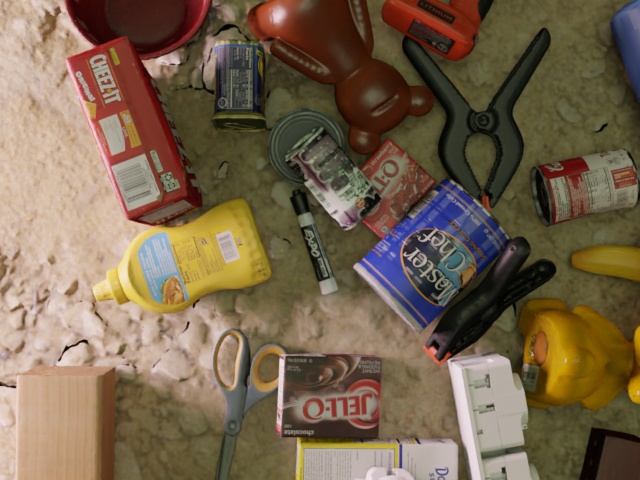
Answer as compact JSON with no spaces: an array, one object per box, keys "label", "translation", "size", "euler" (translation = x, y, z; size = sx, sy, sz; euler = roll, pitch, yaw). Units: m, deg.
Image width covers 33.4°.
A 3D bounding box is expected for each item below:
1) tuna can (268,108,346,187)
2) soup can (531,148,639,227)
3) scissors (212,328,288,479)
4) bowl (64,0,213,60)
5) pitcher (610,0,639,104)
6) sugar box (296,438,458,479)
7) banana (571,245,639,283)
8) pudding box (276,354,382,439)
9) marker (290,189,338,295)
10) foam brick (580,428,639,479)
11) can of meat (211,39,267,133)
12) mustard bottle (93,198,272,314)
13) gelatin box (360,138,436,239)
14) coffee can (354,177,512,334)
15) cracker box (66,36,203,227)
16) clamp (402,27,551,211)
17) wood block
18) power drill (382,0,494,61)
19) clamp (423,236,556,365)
[{"label":"tuna can","translation":[-0.015,-0.102,1.183],"size":[0.086,0.034,0.086],"euler":[0,89,-1]},{"label":"soup can","translation":[0.290,-0.058,1.168],"size":[0.102,0.068,0.068],"euler":[-12,90,-1]},{"label":"scissors","translation":[-0.078,0.198,1.189],"size":[0.096,0.016,0.202],"euler":[-3,90,-1]},{"label":"bowl","translation":[-0.194,-0.264,1.166],"size":[0.162,0.055,0.162],"euler":[0,79,-1]},{"label":"pitcher","translation":[0.417,-0.156,1.147],"size":[0.145,0.149,0.243],"euler":[-25,86,34]},{"label":"sugar box","translation":[0.062,0.266,1.175],"size":[0.176,0.048,0.093],"euler":[2,90,-4]},{"label":"banana","translation":[0.376,0.052,1.183],"size":[0.198,0.037,0.069],"euler":[35,89,0]},{"label":"pudding box","translation":[0.010,0.171,1.171],"size":[0.113,0.039,0.090],"euler":[3,89,-9]},{"label":"marker","translation":[-0.008,0.001,1.190],"size":[0.020,0.020,0.121],"euler":[-19,90,-1]},{"label":"foam brick","translation":[0.322,0.251,1.173],"size":[0.051,0.053,0.078],"euler":[13,89,0]},{"label":"can of meat","translation":[-0.086,-0.164,1.151],"size":[0.057,0.102,0.084],"euler":[0,87,-1]},{"label":"mustard bottle","translation":[-0.156,0.028,1.169],"size":[0.191,0.058,0.096],"euler":[-19,89,-1]},{"label":"gelatin box","translation":[0.073,-0.056,1.185],"size":[0.073,0.030,0.089],"euler":[42,89,0]},{"label":"coffee can","translation":[0.121,0.017,1.149],"size":[0.140,0.103,0.103],"euler":[-45,90,-1]},{"label":"cracker box","translation":[-0.183,-0.103,1.092],"size":[0.072,0.214,0.164],"euler":[-21,90,-2]},{"label":"clamp","translation":[0.187,-0.137,1.184],"size":[0.164,0.036,0.210],"euler":[-10,92,-1]},{"label":"wood block","translation":[-0.272,0.243,1.150],"size":[0.090,0.091,0.206],"euler":[1,89,-1]},{"label":"power drill","translation":[0.142,-0.303,1.155],"size":[0.184,0.057,0.187],"euler":[30,74,2]},{"label":"clamp","translation":[0.187,0.069,1.165],"size":[0.172,0.120,0.039],"euler":[-48,54,18]}]
